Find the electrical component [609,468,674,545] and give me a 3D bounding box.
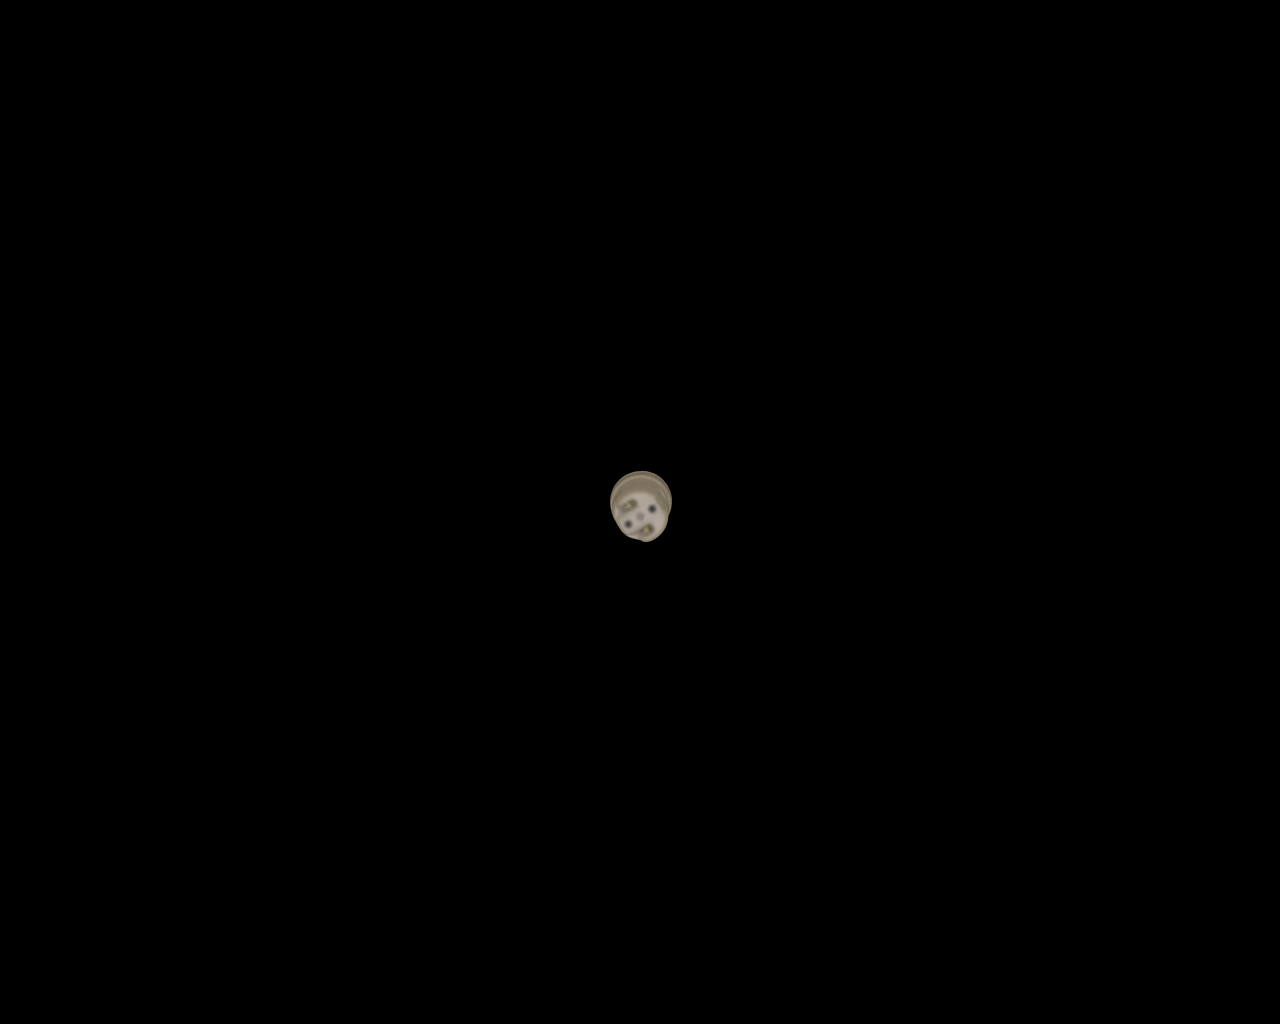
[{"bbox_3d":[0.001,-0.003,0.650,0.040,0.040,0.046,0,13,0],"label":"electrical component"}]
